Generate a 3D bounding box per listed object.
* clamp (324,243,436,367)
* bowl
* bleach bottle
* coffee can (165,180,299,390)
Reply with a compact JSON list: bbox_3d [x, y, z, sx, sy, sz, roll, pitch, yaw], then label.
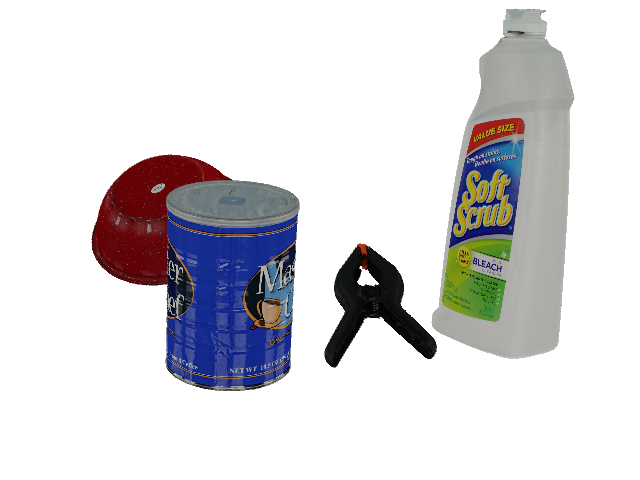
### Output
[{"bbox_3d":[0.068,0.073,1.192,0.120,0.171,0.039,5,-43,-2],"label":"clamp"},{"bbox_3d":[-0.151,-0.033,1.035,0.162,0.162,0.055,0,-44,13],"label":"bowl"},{"bbox_3d":[0.139,-0.045,0.798,0.067,0.251,0.103,-8,16,-34],"label":"bleach bottle"},{"bbox_3d":[-0.071,0.033,0.844,0.103,0.140,0.103,3,19,-1],"label":"coffee can"}]
